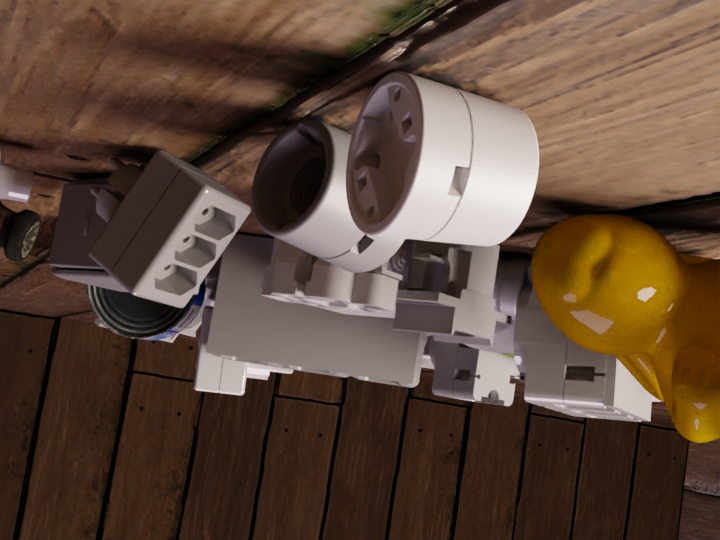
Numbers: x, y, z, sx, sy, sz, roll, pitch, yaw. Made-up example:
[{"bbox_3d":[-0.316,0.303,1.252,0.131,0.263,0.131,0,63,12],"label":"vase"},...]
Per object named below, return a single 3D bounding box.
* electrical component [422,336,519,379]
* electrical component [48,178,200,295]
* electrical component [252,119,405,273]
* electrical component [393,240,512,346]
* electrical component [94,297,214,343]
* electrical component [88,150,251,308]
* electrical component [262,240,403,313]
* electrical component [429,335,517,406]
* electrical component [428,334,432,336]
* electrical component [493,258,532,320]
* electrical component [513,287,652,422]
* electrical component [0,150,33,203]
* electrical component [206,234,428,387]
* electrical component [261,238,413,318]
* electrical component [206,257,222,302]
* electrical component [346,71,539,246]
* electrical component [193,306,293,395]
[{"bbox_3d":[0.120,0.068,1.016,0.105,0.060,0.186,13,171,-30],"label":"electrical component"},{"bbox_3d":[-0.135,-0.021,0.639,0.096,0.061,0.061,2,170,44],"label":"electrical component"},{"bbox_3d":[-0.012,-0.031,0.447,0.047,0.055,0.055,21,167,-42],"label":"electrical component"},{"bbox_3d":[0.054,0.009,0.637,0.042,0.063,0.081,4,171,38],"label":"electrical component"},{"bbox_3d":[-0.182,0.016,0.936,0.063,0.078,0.121,37,-176,22],"label":"electrical component"},{"bbox_3d":[-0.110,-0.030,0.559,0.077,0.065,0.047,38,-175,25],"label":"electrical component"},{"bbox_3d":[-0.014,-0.009,0.602,0.078,0.057,0.058,4,171,32],"label":"electrical component"},{"bbox_3d":[0.096,0.064,0.895,0.050,0.089,0.056,15,170,-40],"label":"electrical component"},{"bbox_3d":[0.064,0.030,0.861,0.043,0.043,0.062,14,165,-33],"label":"electrical component"},{"bbox_3d":[0.087,0.009,0.697,0.046,0.040,0.040,12,175,26],"label":"electrical component"},{"bbox_3d":[0.150,0.048,0.701,0.062,0.089,0.150,2,170,23],"label":"electrical component"},{"bbox_3d":[-0.208,-0.050,0.574,0.062,0.043,0.043,11,172,-23],"label":"electrical component"},{"bbox_3d":[-0.026,0.030,0.788,0.150,0.089,0.061,8,172,8],"label":"electrical component"},{"bbox_3d":[0.000,0.000,0.686,0.100,0.048,0.100,3,170,39],"label":"electrical component"},{"bbox_3d":[-0.103,0.009,0.879,0.077,0.047,0.065,6,173,8],"label":"electrical component"},{"bbox_3d":[0.028,-0.036,0.368,0.047,0.055,0.055,8,173,-25],"label":"electrical component"},{"bbox_3d":[-0.090,0.066,0.852,0.077,0.065,0.047,7,173,-9],"label":"electrical component"}]
